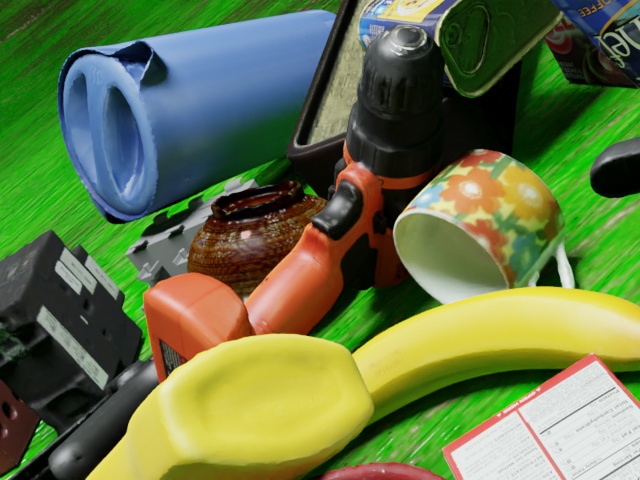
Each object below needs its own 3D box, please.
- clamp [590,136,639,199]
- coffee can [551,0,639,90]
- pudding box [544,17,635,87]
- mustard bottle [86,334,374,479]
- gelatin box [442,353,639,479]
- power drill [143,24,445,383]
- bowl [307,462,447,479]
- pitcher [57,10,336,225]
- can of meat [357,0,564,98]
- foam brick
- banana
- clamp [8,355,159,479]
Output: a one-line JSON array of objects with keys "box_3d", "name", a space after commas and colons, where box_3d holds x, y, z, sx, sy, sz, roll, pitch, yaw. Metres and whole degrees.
[{"box_3d": [0.210, -0.036, 0.428, 0.171, 0.039, 0.120, -32, 53, -2], "name": "clamp"}, {"box_3d": [0.177, -0.122, 0.512, 0.103, 0.140, 0.103, -46, 13, 13], "name": "coffee can"}, {"box_3d": [0.174, -0.141, 0.659, 0.039, 0.090, 0.114, -40, 21, -10], "name": "pudding box"}, {"box_3d": [-0.059, 0.111, 0.486, 0.096, 0.058, 0.192, -10, -26, -36], "name": "mustard bottle"}, {"box_3d": [0.092, 0.088, 0.389, 0.073, 0.030, 0.089, -34, 21, 4], "name": "gelatin box"}, {"box_3d": [-0.004, 0.001, 0.541, 0.057, 0.184, 0.187, 34, 59, 24], "name": "power drill"}, {"box_3d": [-0.001, 0.154, 0.361, 0.162, 0.055, 0.162, -32, 21, 14], "name": "bowl"}, {"box_3d": [-0.081, -0.106, 0.869, 0.242, 0.145, 0.149, -23, 15, -38], "name": "pitcher"}, {"box_3d": [0.083, -0.137, 0.641, 0.102, 0.057, 0.084, -44, 35, -17], "name": "can of meat"}, {"box_3d": [-0.250, 0.138, 0.797, 0.051, 0.053, 0.078, -30, 22, 18], "name": "foam brick"}, {"box_3d": [0.068, 0.057, 0.491, 0.198, 0.037, 0.069, -26, 45, 31], "name": "banana"}, {"box_3d": [-0.110, 0.096, 0.649, 0.209, 0.036, 0.165, -42, 4, -31], "name": "clamp"}]
